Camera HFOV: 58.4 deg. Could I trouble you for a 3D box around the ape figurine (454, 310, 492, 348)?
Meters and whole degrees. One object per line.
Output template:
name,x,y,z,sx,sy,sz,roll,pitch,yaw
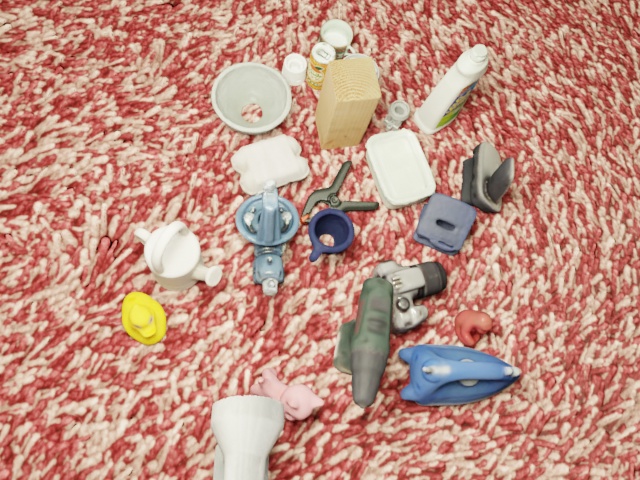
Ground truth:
ape figurine,0.312,0.170,1.141,0.078,0.092,0.076,-28,79,-15

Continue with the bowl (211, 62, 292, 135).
bowl,-0.146,-0.289,1.220,0.167,0.074,0.167,2,73,-8

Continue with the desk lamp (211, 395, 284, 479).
desk lamp,-0.124,0.366,0.951,0.118,0.213,0.203,3,73,-7

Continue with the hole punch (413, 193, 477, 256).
hole punch,0.261,-0.032,1.195,0.108,0.091,0.101,22,71,-1

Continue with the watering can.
watering can,-0.260,0.026,1.044,0.173,0.194,0.101,10,72,-5

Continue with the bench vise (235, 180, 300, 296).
bench vise,-0.084,-0.011,1.069,0.121,0.219,0.207,-19,77,-13

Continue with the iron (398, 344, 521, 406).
iron,0.285,0.251,1.086,0.258,0.141,0.118,1,73,-8

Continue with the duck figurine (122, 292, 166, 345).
duck figurine,-0.329,0.140,1.056,0.077,0.086,0.104,-28,79,-15

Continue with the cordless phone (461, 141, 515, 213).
cordless phone,0.369,-0.149,1.197,0.094,0.185,0.147,5,72,-7

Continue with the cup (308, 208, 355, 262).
cup,0.011,0.004,1.144,0.091,0.095,0.118,32,71,2

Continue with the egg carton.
egg carton,-0.103,-0.156,1.189,0.150,0.069,0.107,-21,77,-14

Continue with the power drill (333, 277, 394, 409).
power drill,0.080,0.191,1.038,0.075,0.208,0.230,12,72,-4

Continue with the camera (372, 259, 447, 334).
camera,0.189,0.100,1.139,0.137,0.100,0.143,-14,76,-12

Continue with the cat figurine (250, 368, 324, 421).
cat figurine,-0.061,0.283,1.036,0.128,0.117,0.067,31,71,2
